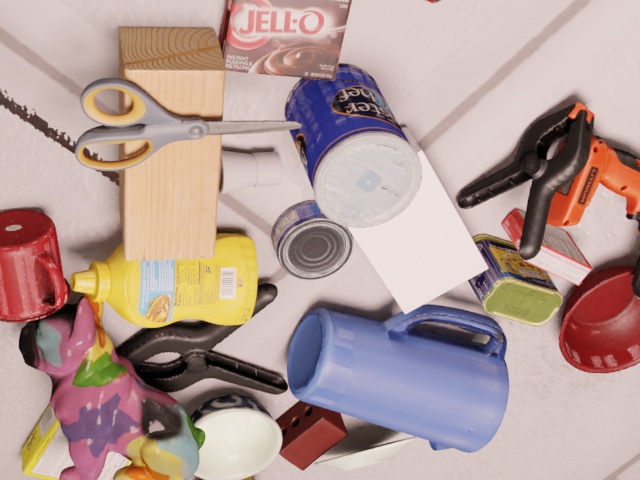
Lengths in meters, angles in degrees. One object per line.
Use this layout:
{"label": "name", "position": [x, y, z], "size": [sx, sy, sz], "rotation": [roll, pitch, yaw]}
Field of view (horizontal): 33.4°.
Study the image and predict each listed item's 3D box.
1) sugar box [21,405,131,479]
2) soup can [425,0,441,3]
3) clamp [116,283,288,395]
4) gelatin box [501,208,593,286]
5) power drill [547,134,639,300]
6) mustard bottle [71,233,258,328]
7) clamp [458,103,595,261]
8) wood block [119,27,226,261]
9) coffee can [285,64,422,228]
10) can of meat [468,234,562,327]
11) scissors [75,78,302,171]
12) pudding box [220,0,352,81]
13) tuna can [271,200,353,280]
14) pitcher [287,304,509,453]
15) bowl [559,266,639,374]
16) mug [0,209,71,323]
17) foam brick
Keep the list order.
{"label": "sugar box", "position": [-0.253, 0.253, 1.268], "size": [0.176, 0.048, 0.093], "rotation": [21, 117, -32]}
{"label": "soup can", "position": [0.067, -0.259, 0.961], "size": [0.102, 0.068, 0.069], "rotation": [10, 123, -21]}
{"label": "clamp", "position": [-0.136, 0.120, 1.206], "size": [0.209, 0.036, 0.165], "rotation": [-3, 127, -10]}
{"label": "gelatin box", "position": [0.256, 0.008, 1.208], "size": [0.089, 0.073, 0.030], "rotation": [22, 117, -28]}
{"label": "power drill", "position": [0.338, -0.032, 1.185], "size": [0.187, 0.057, 0.184], "rotation": [14, 97, -25]}
{"label": "mustard bottle", "position": [-0.160, 0.041, 1.098], "size": [0.191, 0.058, 0.096], "rotation": [0, 99, -30]}
{"label": "clamp", "position": [0.223, -0.074, 1.139], "size": [0.171, 0.120, 0.039], "rotation": [-58, 143, 2]}
{"label": "wood block", "position": [-0.144, -0.089, 1.016], "size": [0.090, 0.090, 0.206], "rotation": [-2, 126, -13]}
{"label": "coffee can", "position": [0.029, -0.093, 1.028], "size": [0.102, 0.140, 0.103], "rotation": [-8, 127, -10]}
{"label": "can of meat", "position": [0.218, 0.047, 1.220], "size": [0.102, 0.084, 0.057], "rotation": [16, 119, -26]}
{"label": "scissors", "position": [-0.121, -0.113, 0.936], "size": [0.201, 0.016, 0.096], "rotation": [-15, 128, -3]}
{"label": "pudding box", "position": [-0.033, -0.200, 0.995], "size": [0.113, 0.039, 0.090], "rotation": [2, 125, -17]}
{"label": "tuna can", "position": [-0.008, 0.001, 1.156], "size": [0.086, 0.034, 0.086], "rotation": [-7, 127, -10]}
{"label": "pitcher", "position": [0.093, 0.150, 1.241], "size": [0.242, 0.149, 0.145], "rotation": [18, 160, -23]}
{"label": "bowl", "position": [0.359, 0.086, 1.307], "size": [0.162, 0.055, 0.162], "rotation": [-8, 127, -10]}
{"label": "mug", "position": [-0.290, 0.027, 1.050], "size": [0.093, 0.117, 0.081], "rotation": [-29, 132, -38]}
{"label": "foam brick", "position": [-0.014, 0.234, 1.316], "size": [0.078, 0.053, 0.051], "rotation": [-41, 126, 14]}
